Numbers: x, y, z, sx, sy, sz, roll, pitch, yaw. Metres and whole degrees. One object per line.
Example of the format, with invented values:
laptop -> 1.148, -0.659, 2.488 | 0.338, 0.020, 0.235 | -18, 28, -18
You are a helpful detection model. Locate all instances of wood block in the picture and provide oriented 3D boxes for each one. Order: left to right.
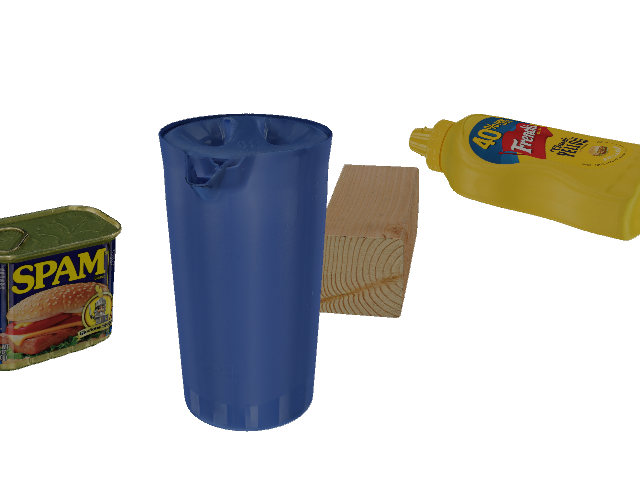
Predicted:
wood block -> 0.055, -0.005, 1.161 | 0.091, 0.090, 0.206 | 4, 25, 8

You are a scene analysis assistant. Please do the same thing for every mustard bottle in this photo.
mustard bottle -> 0.155, -0.056, 0.805 | 0.192, 0.058, 0.096 | 16, 36, 28

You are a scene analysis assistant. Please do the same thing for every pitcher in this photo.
pitcher -> -0.054, 0.021, 0.865 | 0.149, 0.243, 0.145 | -8, 22, -24

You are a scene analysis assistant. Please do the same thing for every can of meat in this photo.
can of meat -> -0.185, 0.031, 0.707 | 0.101, 0.084, 0.058 | -15, 31, -42
